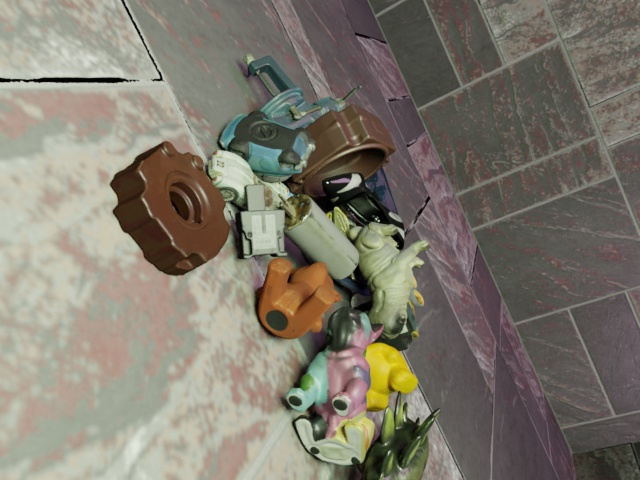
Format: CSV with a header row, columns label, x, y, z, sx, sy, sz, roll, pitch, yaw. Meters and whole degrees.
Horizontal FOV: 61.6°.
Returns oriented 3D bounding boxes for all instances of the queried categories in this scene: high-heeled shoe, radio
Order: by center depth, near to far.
label,x,y,z,sx,sy,sz,roll,pitch,yaw
high-heeled shoe,0.091,-0.048,1.081,0.248,0.086,0.145,5,61,-55
radio,0.095,-0.129,1.309,0.131,0.073,0.229,-10,75,-24

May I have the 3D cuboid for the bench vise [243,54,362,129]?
label,x,y,z,sx,sy,sz,roll,pitch,yaw
bench vise,-0.061,-0.287,1.090,0.240,0.224,0.129,53,-21,5

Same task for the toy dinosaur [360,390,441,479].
label,x,y,z,sx,sy,sz,roll,pitch,yaw
toy dinosaur,0.115,0.355,0.845,0.471,0.105,0.198,-10,113,-74

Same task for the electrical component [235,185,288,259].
label,x,y,z,sx,sy,sz,roll,pitch,yaw
electrical component,-0.093,-0.029,0.842,0.075,0.048,0.119,0,89,-21

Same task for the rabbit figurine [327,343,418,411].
label,x,y,z,sx,sy,sz,roll,pitch,yaw
rabbit figurine,0.081,0.217,1.003,0.173,0.122,0.162,26,41,-34

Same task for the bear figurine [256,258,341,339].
label,x,y,z,sx,sy,sz,roll,pitch,yaw
bear figurine,-0.020,0.079,0.891,0.120,0.131,0.196,34,30,10

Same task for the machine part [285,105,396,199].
label,x,y,z,sx,sy,sz,roll,pitch,yaw
machine part,0.035,-0.165,1.063,0.201,0.201,0.087,5,58,-60

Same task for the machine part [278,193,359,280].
label,x,y,z,sx,sy,sz,roll,pitch,yaw
machine part,-0.002,-0.003,0.949,0.243,0.079,0.079,44,32,-41

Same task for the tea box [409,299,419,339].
label,x,y,z,sx,sy,sz,roll,pitch,yaw
tea box,0.184,0.157,1.323,0.098,0.068,0.170,45,32,-40

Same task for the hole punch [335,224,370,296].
label,x,y,z,sx,sy,sz,roll,pitch,yaw
hole punch,0.077,0.042,1.128,0.142,0.092,0.116,31,32,-12

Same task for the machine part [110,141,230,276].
label,x,y,z,sx,sy,sz,roll,pitch,yaw
machine part,-0.193,-0.043,0.724,0.179,0.056,0.179,45,33,-41

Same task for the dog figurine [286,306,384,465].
label,x,y,z,sx,sy,sz,roll,pitch,yaw
dog figurine,0.043,0.218,0.865,0.219,0.109,0.191,-55,134,-54

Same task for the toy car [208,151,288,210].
label,x,y,z,sx,sy,sz,roll,pitch,yaw
toy car,-0.116,-0.080,0.918,0.201,0.056,0.073,39,36,-48

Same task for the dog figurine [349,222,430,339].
label,x,y,z,sx,sy,sz,roll,pitch,yaw
dog figurine,0.105,0.075,1.020,0.190,0.173,0.121,-59,155,-25

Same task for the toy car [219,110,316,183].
label,x,y,z,sx,sy,sz,roll,pitch,yaw
toy car,-0.093,-0.155,0.963,0.102,0.162,0.109,100,9,-53

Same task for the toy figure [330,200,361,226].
label,x,y,z,sx,sy,sz,roll,pitch,yaw
toy figure,0.069,-0.085,1.200,0.082,0.089,0.180,102,-22,-70

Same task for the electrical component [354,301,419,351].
label,x,y,z,sx,sy,sz,roll,pitch,yaw
electrical component,0.132,0.177,1.114,0.114,0.134,0.058,67,24,-5
